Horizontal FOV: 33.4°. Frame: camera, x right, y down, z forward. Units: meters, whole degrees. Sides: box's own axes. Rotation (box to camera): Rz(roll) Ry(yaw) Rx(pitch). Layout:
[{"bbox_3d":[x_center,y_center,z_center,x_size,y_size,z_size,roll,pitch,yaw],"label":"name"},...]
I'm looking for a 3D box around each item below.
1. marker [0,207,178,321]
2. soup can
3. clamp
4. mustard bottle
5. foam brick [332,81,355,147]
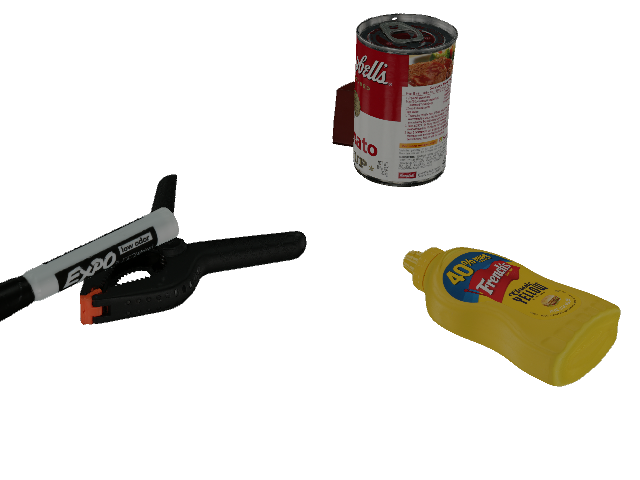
[{"bbox_3d":[-0.131,0.013,0.579,0.120,0.020,0.020,-28,16,-33],"label":"marker"},{"bbox_3d":[0.057,-0.097,0.737,0.068,0.102,0.068,0,32,0],"label":"soup can"},{"bbox_3d":[-0.138,0.009,0.932,0.165,0.036,0.209,29,40,31],"label":"clamp"},{"bbox_3d":[0.148,0.051,0.904,0.192,0.058,0.096,26,42,38],"label":"mustard bottle"},{"bbox_3d":[0.055,-0.109,0.951,0.078,0.051,0.053,11,18,18],"label":"foam brick"}]
